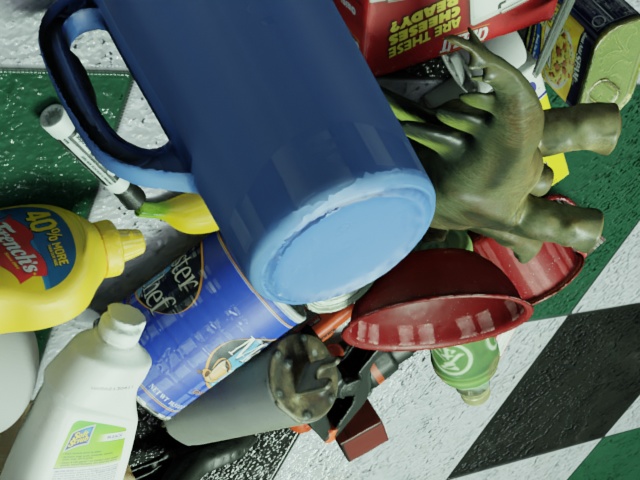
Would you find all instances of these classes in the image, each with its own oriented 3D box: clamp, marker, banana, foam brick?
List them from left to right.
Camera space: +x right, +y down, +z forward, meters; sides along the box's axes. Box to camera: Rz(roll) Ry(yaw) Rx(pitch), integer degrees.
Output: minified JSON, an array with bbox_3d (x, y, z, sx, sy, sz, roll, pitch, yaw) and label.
[{"bbox_3d":[-0.155,-0.054,0.745,0.020,0.020,0.121,-35,146,1],"label":"marker"},{"bbox_3d":[-0.143,0.221,1.040,0.165,0.036,0.209,-16,-178,33],"label":"clamp"},{"bbox_3d":[-0.046,-0.063,0.809,0.198,0.037,0.069,-40,146,8],"label":"banana"},{"bbox_3d":[0.030,0.188,1.149,0.053,0.078,0.051,-28,147,-5],"label":"foam brick"},{"bbox_3d":[0.028,0.121,0.998,0.120,0.039,0.171,-17,141,-23],"label":"clamp"}]

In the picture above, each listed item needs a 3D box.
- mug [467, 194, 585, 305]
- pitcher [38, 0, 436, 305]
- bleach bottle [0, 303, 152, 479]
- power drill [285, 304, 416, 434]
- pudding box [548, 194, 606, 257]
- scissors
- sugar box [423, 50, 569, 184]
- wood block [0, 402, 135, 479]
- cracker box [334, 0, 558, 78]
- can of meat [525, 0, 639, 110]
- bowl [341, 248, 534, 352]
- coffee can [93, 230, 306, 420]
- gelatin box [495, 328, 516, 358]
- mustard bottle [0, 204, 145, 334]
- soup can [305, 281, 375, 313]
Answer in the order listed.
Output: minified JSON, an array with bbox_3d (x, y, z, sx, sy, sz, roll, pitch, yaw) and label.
[{"bbox_3d":[0.205,0.001,1.036,0.117,0.093,0.081,-36,103,-8],"label":"mug"},{"bbox_3d":[-0.045,-0.083,0.601,0.144,0.243,0.149,10,134,-48],"label":"pitcher"},{"bbox_3d":[-0.181,0.157,0.806,0.102,0.068,0.251,0,123,-48],"label":"bleach bottle"},{"bbox_3d":[0.020,0.105,1.055,0.184,0.057,0.187,-37,146,-3],"label":"power drill"},{"bbox_3d":[0.243,0.005,1.133,0.090,0.039,0.113,-44,145,16],"label":"pudding box"},{"bbox_3d":[0.198,-0.198,0.783,0.202,0.016,0.096,-69,159,-3],"label":"scissors"},{"bbox_3d":[0.160,-0.090,0.940,0.093,0.048,0.176,-35,147,2],"label":"sugar box"},{"bbox_3d":[-0.271,0.195,0.894,0.091,0.090,0.205,-49,143,19],"label":"wood block"},{"bbox_3d":[0.088,-0.224,0.693,0.164,0.072,0.214,-20,145,-18],"label":"cracker box"},{"bbox_3d":[0.214,-0.160,0.864,0.057,0.084,0.102,-22,144,-18],"label":"can of meat"},{"bbox_3d":[0.095,0.047,0.900,0.162,0.055,0.162,-5,160,-2],"label":"bowl"},{"bbox_3d":[-0.097,0.064,0.865,0.140,0.103,0.102,-37,146,5],"label":"coffee can"},{"bbox_3d":[0.176,0.076,1.136,0.030,0.073,0.089,-16,142,-27],"label":"gelatin box"},{"bbox_3d":[-0.210,0.020,0.721,0.191,0.096,0.058,-13,139,-28],"label":"mustard bottle"},{"bbox_3d":[-0.006,0.001,0.864,0.068,0.102,0.068,-22,145,-17],"label":"soup can"}]
